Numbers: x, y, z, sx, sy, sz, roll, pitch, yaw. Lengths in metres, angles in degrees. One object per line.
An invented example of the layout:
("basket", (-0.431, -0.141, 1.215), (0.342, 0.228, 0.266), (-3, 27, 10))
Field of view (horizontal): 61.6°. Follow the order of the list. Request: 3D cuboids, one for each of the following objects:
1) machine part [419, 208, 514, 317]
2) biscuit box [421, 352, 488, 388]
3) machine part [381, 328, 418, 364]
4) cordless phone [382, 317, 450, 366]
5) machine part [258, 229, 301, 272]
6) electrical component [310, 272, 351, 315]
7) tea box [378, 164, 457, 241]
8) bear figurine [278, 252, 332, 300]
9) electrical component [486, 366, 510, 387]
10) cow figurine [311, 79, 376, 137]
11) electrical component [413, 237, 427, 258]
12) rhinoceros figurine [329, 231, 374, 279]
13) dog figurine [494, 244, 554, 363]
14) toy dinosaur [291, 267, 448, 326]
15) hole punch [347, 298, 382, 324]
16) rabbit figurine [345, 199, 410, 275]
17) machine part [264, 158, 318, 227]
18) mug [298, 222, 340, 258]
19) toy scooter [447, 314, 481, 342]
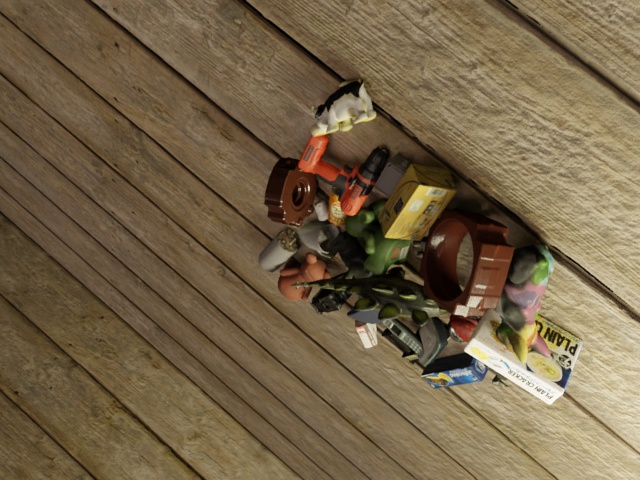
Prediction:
("machine part", (0.302, 0.045, 1.125), (0.202, 0.087, 0.200), (-140, 58, -64))
("biscuit box", (0.377, 0.365, 1.504), (0.059, 0.063, 0.202), (47, 144, -7))
("machine part", (0.247, 0.314, 1.599), (0.139, 0.039, 0.084), (42, 153, -1))
("cordless phone", (0.262, 0.244, 1.479), (0.184, 0.089, 0.146), (37, 144, 16))
("machine part", (-0.125, 0.035, 1.636), (0.079, 0.079, 0.243), (45, 143, -2))
("electrical component", (0.047, 0.153, 1.560), (0.058, 0.115, 0.134), (49, 146, -11))
("tea box", (0.207, -0.077, 1.157), (0.098, 0.068, 0.169), (7, 140, -22))
("bear figurine", (-0.040, 0.099, 1.613), (0.120, 0.132, 0.196), (45, 126, -5))
("electrical component", (0.477, 0.339, 1.398), (0.078, 0.045, 0.102), (37, 143, 7))
("cow figurine", (0.036, -0.282, 1.164), (0.167, 0.068, 0.098), (-11, 98, 42))
("electrical component", (0.271, 0.023, 1.295), (0.094, 0.021, 0.063), (3, 129, 41))
("rhinoceros figurine", (0.108, 0.054, 1.421), (0.112, 0.073, 0.190), (-39, 103, 18))
("dog figurine", (0.425, 0.137, 1.111), (0.191, 0.108, 0.219), (-43, 58, 57))
("toy dinosaur", (0.171, 0.129, 1.300), (0.472, 0.198, 0.105), (4, 97, 20))
("hole punch", (0.147, 0.179, 1.473), (0.142, 0.092, 0.116), (25, 160, -33))
("rabbit figurine", (0.125, -0.019, 1.316), (0.170, 0.121, 0.158), (36, 142, 32))
("machine part", (-0.068, -0.119, 1.346), (0.056, 0.179, 0.179), (14, 135, 29))
("mug", (-0.003, -0.004, 1.488), (0.107, 0.081, 0.109), (17, 142, 47))
("toy scooter", (0.414, 0.232, 1.327), (0.184, 0.075, 0.135), (41, 138, 4))
